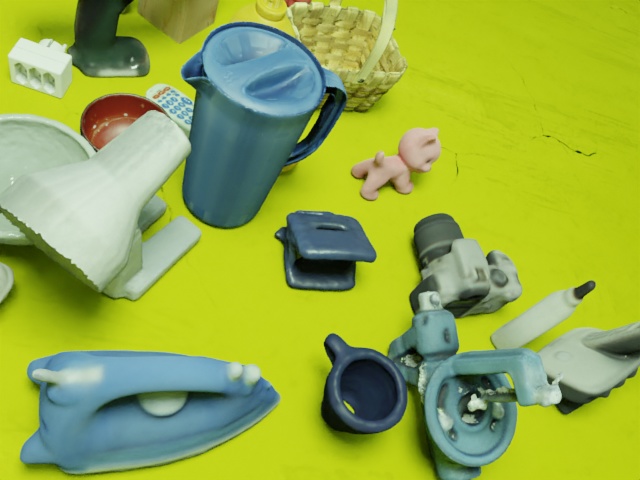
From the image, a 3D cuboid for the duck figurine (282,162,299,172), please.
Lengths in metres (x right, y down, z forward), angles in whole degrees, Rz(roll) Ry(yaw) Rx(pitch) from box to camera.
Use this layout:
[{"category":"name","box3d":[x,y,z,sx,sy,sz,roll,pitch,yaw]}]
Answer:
[{"category":"duck figurine","box3d":[-0.065,-0.153,0.808,0.104,0.086,0.078,44,54,8]}]

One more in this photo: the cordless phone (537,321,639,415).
[{"category":"cordless phone","box3d":[0.381,0.144,0.746,0.148,0.185,0.094,-23,70,-32]}]

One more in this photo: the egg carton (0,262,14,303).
[{"category":"egg carton","box3d":[-0.376,0.070,0.547,0.107,0.069,0.150,23,54,-8]}]

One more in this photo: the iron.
[{"category":"iron","box3d":[-0.145,0.144,0.552,0.259,0.141,0.118,1,59,-22]}]

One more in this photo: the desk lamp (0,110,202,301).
[{"category":"desk lamp","box3d":[-0.209,-0.025,0.586,0.118,0.213,0.203,37,53,3]}]

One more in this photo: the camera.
[{"category":"camera","box3d":[0.194,0.029,0.793,0.143,0.100,0.136,-1,60,-23]}]

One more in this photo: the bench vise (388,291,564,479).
[{"category":"bench vise","box3d":[0.154,0.147,0.627,0.122,0.219,0.207,-22,70,-32]}]

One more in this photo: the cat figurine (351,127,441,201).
[{"category":"cat figurine","box3d":[0.124,-0.123,0.849,0.128,0.117,0.067,-15,66,-29]}]

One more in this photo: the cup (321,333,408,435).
[{"category":"cup","box3d":[0.030,0.168,0.640,0.092,0.095,0.117,-26,72,-33]}]

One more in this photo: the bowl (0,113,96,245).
[{"category":"bowl","box3d":[-0.332,-0.056,0.641,0.168,0.074,0.167,11,56,-16]}]

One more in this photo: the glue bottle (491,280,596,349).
[{"category":"glue bottle","box3d":[0.298,0.095,0.749,0.078,0.173,0.037,-26,72,-33]}]

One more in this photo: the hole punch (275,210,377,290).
[{"category":"hole punch","box3d":[0.007,0.003,0.737,0.109,0.091,0.101,3,58,-21]}]

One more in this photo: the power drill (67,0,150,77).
[{"category":"power drill","box3d":[-0.263,-0.316,0.750,0.230,0.208,0.075,-10,64,-27]}]

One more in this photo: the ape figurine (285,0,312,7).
[{"category":"ape figurine","box3d":[-0.041,-0.383,0.959,0.078,0.092,0.076,44,54,8]}]
